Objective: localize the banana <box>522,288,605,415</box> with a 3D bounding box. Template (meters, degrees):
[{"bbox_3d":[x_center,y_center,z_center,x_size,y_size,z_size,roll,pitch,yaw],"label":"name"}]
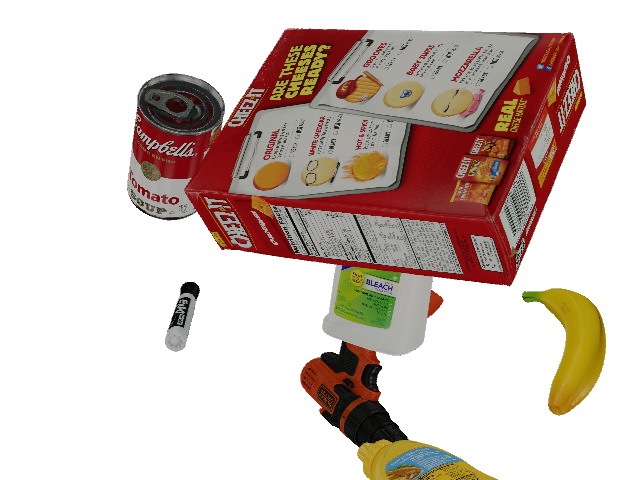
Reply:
[{"bbox_3d":[0.243,0.098,1.032,0.070,0.037,0.197,-29,23,17],"label":"banana"}]

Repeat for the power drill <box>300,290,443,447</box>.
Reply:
[{"bbox_3d":[0.062,0.129,1.165,0.057,0.188,0.185,13,16,-40],"label":"power drill"}]

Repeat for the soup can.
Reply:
[{"bbox_3d":[-0.118,-0.074,0.859,0.068,0.068,0.102,0,-40,-17],"label":"soup can"}]

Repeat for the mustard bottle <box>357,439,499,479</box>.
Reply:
[{"bbox_3d":[0.103,0.229,0.976,0.096,0.058,0.192,-15,24,-37],"label":"mustard bottle"}]

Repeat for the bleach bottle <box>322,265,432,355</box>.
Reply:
[{"bbox_3d":[0.064,-0.023,1.018,0.103,0.251,0.067,16,20,31],"label":"bleach bottle"}]

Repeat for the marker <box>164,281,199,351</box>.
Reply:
[{"bbox_3d":[-0.128,0.069,1.000,0.020,0.020,0.121,0,21,0],"label":"marker"}]

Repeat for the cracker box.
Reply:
[{"bbox_3d":[0.045,-0.060,0.694,0.214,0.164,0.072,6,-38,30],"label":"cracker box"}]
